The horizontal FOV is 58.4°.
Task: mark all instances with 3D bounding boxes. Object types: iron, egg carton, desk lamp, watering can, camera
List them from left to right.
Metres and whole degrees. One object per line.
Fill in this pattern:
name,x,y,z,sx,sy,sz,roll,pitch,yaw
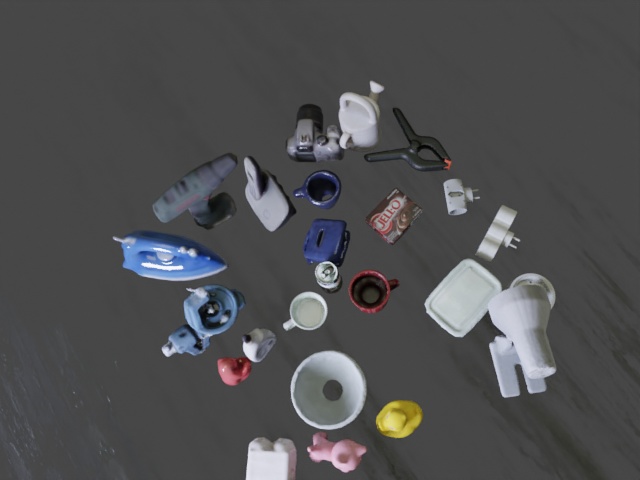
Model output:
iron,-0.361,0.028,1.378,0.258,0.141,0.119,6,74,10
egg carton,-0.105,0.506,1.235,0.107,0.069,0.150,-1,73,7
camera,-0.012,-0.276,1.446,0.143,0.101,0.137,0,73,8
watering can,0.098,-0.307,1.392,0.100,0.194,0.173,7,74,10
desk lamp,0.420,0.211,1.179,0.118,0.214,0.203,-12,72,4

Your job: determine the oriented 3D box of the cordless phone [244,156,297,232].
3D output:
cordless phone,-0.132,-0.114,1.368,0.094,0.185,0.147,-36,72,-4

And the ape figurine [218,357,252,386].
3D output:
ape figurine,-0.201,0.291,1.302,0.077,0.092,0.076,28,79,15

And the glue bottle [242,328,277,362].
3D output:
glue bottle,-0.144,0.227,1.271,0.037,0.173,0.078,36,81,17

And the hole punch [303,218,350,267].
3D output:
hole punch,0.013,0.005,1.362,0.101,0.091,0.109,12,75,11

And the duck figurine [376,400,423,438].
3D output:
duck figurine,0.170,0.383,1.227,0.104,0.086,0.077,-20,71,1

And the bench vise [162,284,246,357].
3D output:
bench vise,-0.266,0.183,1.276,0.121,0.220,0.207,27,78,15

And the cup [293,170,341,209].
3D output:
cup,-0.002,-0.110,1.397,0.117,0.095,0.091,-10,72,4

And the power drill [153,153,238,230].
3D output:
power drill,-0.275,-0.106,1.372,0.229,0.208,0.075,-32,71,-3

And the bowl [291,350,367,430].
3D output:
bowl,0.023,0.333,1.268,0.167,0.075,0.167,-2,73,7

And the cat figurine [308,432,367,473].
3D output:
cat figurine,0.035,0.450,1.208,0.127,0.118,0.067,8,74,10
